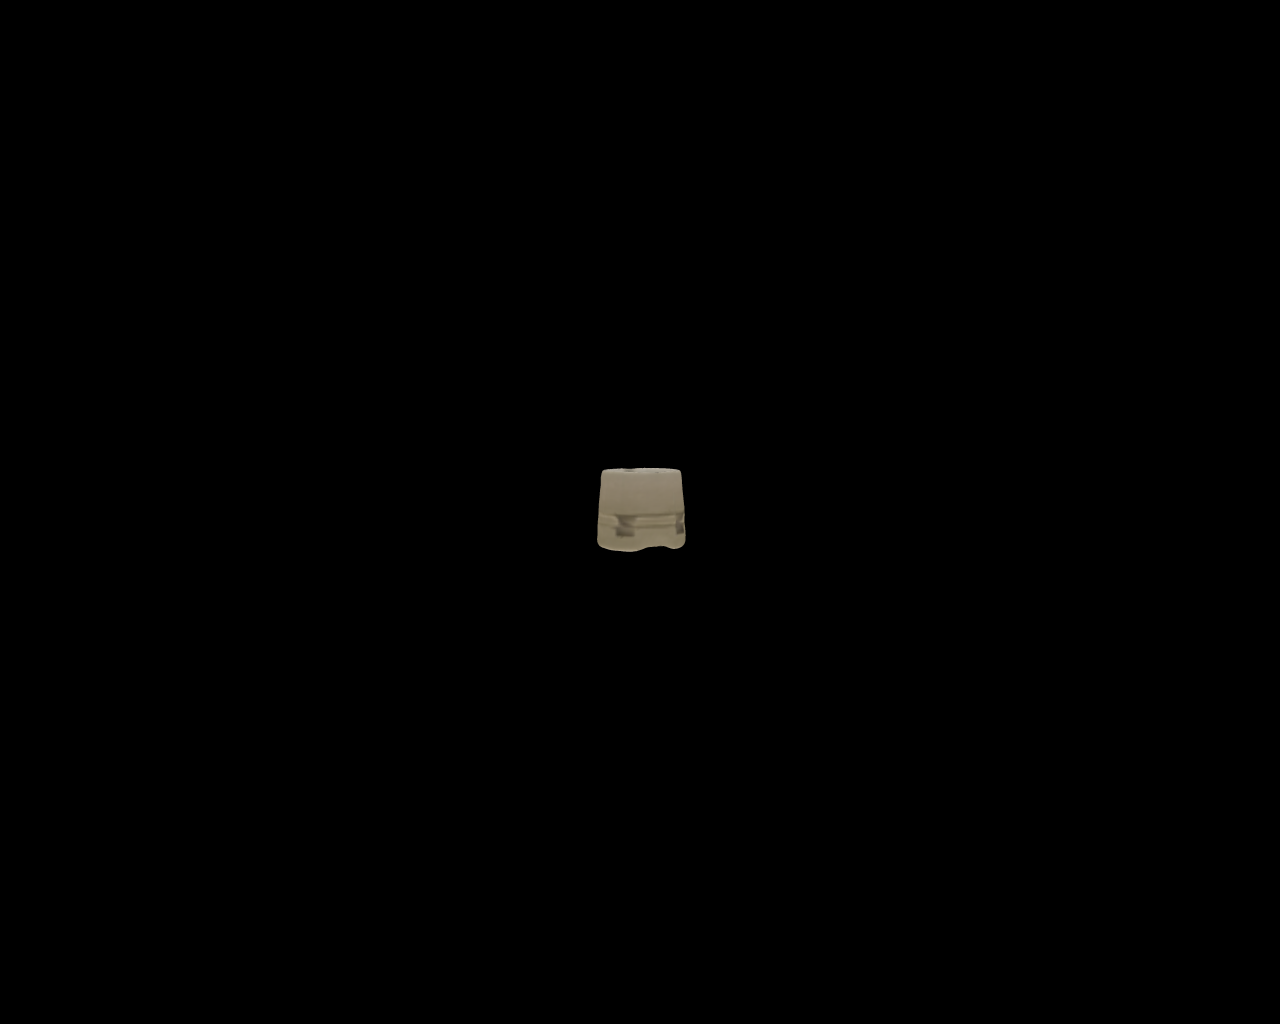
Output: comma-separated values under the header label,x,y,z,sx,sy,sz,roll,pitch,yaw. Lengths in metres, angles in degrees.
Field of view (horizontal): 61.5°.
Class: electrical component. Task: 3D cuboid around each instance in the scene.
label,x,y,z,sx,sy,sz,roll,pitch,yaw
electrical component,0.001,-0.003,0.650,0.055,0.047,0.055,0,5,0
